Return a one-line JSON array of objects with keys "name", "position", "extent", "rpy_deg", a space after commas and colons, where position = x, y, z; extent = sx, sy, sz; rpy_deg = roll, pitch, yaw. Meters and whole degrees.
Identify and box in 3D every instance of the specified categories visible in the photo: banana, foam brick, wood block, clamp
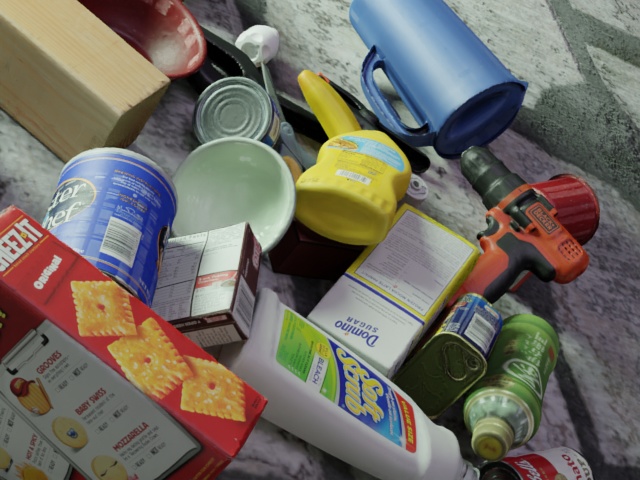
[{"name": "banana", "position": [0.028, -0.093, 1.150], "extent": [0.069, 0.037, 0.198], "rpy_deg": [5, 64, -49]}, {"name": "foam brick", "position": [-0.007, 0.001, 1.046], "extent": [0.078, 0.051, 0.053], "rpy_deg": [10, 46, -33]}, {"name": "wood block", "position": [-0.253, -0.168, 0.978], "extent": [0.206, 0.090, 0.090], "rpy_deg": [41, 39, 1]}, {"name": "clamp", "position": [0.051, -0.126, 1.220], "extent": [0.171, 0.039, 0.120], "rpy_deg": [37, 13, 1]}, {"name": "clamp", "position": [-0.086, -0.150, 1.143], "extent": [0.210, 0.036, 0.164], "rpy_deg": [44, 37, -1]}]

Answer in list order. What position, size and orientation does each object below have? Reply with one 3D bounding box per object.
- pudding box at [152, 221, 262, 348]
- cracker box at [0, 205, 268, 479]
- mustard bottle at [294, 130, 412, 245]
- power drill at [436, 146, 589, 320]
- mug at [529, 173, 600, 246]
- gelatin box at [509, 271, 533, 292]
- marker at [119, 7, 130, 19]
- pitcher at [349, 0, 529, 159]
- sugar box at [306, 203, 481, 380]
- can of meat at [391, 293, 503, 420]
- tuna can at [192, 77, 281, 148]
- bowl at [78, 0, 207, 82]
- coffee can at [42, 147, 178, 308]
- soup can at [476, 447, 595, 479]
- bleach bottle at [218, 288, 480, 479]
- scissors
[{"name": "pudding box", "position": [-0.101, 0.040, 0.898], "extent": [0.113, 0.090, 0.039], "rpy_deg": [-84, 155, -49]}, {"name": "cracker box", "position": [-0.167, 0.104, 0.717], "extent": [0.213, 0.164, 0.072], "rpy_deg": [38, 35, -2]}, {"name": "mustard bottle", "position": [0.040, -0.064, 1.062], "extent": [0.096, 0.058, 0.191], "rpy_deg": [17, 30, 7]}, {"name": "power drill", "position": [0.165, 0.002, 1.124], "extent": [0.187, 0.057, 0.184], "rpy_deg": [-32, 70, -22]}, {"name": "mug", "position": [0.267, -0.034, 1.292], "extent": [0.081, 0.093, 0.117], "rpy_deg": [-11, 30, -40]}, {"name": "gelatin box", "position": [0.227, 0.003, 1.222], "extent": [0.030, 0.073, 0.089], "rpy_deg": [22, 41, -21]}, {"name": "marker", "position": [-0.258, -0.271, 1.135], "extent": [0.121, 0.020, 0.020], "rpy_deg": [30, 39, -13]}, {"name": "pitcher", "position": [0.130, -0.225, 1.339], "extent": [0.149, 0.145, 0.243], "rpy_deg": [6, 44, -53]}, {"name": "sugar box", "position": [0.070, 0.051, 1.014], "extent": [0.093, 0.048, 0.176], "rpy_deg": [32, 57, 15]}, {"name": "can of meat", "position": [0.123, 0.108, 1.008], "extent": [0.057, 0.102, 0.083], "rpy_deg": [40, 35, 1]}, {"name": "tuna can", "position": [-0.084, -0.120, 1.073], "extent": [0.086, 0.086, 0.033], "rpy_deg": [54, 1, 18]}, {"name": "bowl", "position": [-0.199, -0.206, 1.089], "extent": [0.162, 0.055, 0.162], "rpy_deg": [23, 41, -21]}, {"name": "coffee can", "position": [-0.176, 0.009, 0.855], "extent": [0.102, 0.103, 0.140], "rpy_deg": [26, 40, -18]}, {"name": "soup can", "position": [0.195, 0.228, 0.975], "extent": [0.102, 0.069, 0.068], "rpy_deg": [0, 53, -41]}, {"name": "bleach bottle", "position": [0.032, 0.146, 0.927], "extent": [0.250, 0.068, 0.102], "rpy_deg": [32, 36, -14]}, {"name": "scissors", "position": [-0.020, -0.100, 1.117], "extent": [0.096, 0.016, 0.201], "rpy_deg": [20, 47, -25]}]
